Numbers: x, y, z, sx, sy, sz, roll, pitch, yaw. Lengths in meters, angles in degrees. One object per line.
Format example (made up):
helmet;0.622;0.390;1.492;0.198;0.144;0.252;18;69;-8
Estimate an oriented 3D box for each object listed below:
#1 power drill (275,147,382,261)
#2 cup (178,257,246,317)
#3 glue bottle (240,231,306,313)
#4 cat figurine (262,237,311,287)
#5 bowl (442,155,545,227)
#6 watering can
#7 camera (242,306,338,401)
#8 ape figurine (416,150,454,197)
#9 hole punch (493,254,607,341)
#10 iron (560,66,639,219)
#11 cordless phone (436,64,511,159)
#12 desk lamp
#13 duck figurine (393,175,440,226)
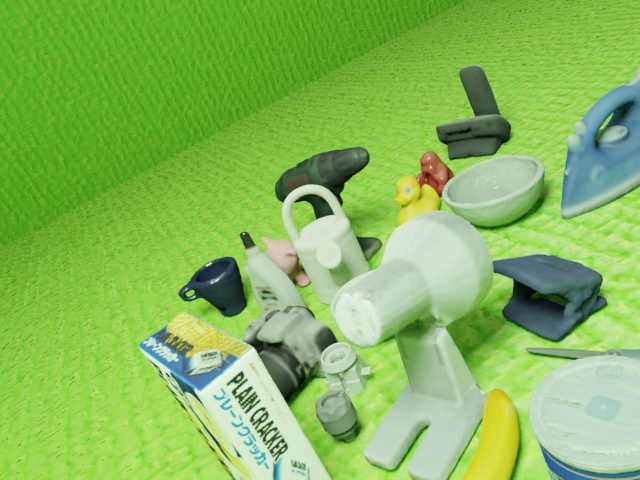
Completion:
power drill;0.028;-0.061;1.012;0.228;0.209;0.076;0;34;43
cup;-0.186;0.098;1.035;0.118;0.095;0.091;-30;24;-10
glue bottle;-0.087;0.059;0.922;0.078;0.173;0.037;-7;30;35
cat figurine;-0.070;0.034;1.024;0.067;0.118;0.127;-29;24;-9
bowl;0.291;-0.071;0.942;0.167;0.075;0.167;-21;24;10
watering can;0.010;0.002;0.918;0.101;0.194;0.172;-34;25;-18
camera;-0.062;0.160;0.783;0.142;0.101;0.137;2;36;46
ape figurine;0.220;-0.130;1.110;0.076;0.092;0.077;-29;24;-8
hole punch;0.273;0.050;0.694;0.101;0.091;0.108;-32;25;-15
iron;0.445;-0.157;0.886;0.259;0.142;0.118;-35;26;-20
cordless phone;0.307;-0.272;1.200;0.147;0.185;0.094;-5;31;38
desk lamp;0.105;0.102;0.601;0.117;0.214;0.204;-1;34;43
duck figurine;0.173;-0.080;1.061;0.077;0.086;0.105;3;37;47
